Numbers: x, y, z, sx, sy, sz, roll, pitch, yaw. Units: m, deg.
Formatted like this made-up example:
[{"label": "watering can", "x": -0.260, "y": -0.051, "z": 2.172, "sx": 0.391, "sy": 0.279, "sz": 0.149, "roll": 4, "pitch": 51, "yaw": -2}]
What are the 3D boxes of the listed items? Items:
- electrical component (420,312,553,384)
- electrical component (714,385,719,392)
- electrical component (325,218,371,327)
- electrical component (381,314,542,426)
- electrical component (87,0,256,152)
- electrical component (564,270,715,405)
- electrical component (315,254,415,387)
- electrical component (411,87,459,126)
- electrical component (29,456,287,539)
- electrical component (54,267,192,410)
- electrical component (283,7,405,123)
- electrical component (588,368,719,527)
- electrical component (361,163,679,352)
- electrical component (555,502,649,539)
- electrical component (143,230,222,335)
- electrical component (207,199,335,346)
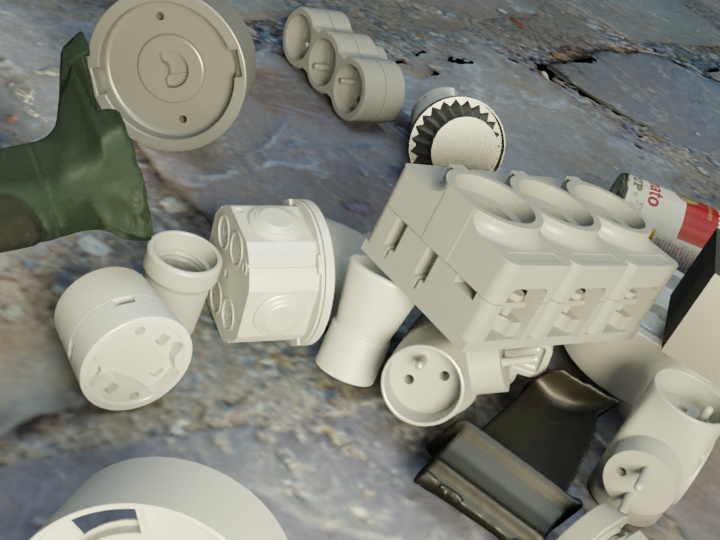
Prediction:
[{"label": "electrical component", "x": 0.077, "y": 0.028, "z": 0.643, "sx": 0.078, "sy": 0.058, "sz": 0.057, "roll": 18, "pitch": 32, "yaw": 5}, {"label": "electrical component", "x": 0.255, "y": 0.046, "z": 0.739, "sx": 0.080, "sy": 0.051, "sz": 0.080, "roll": 17, "pitch": 31, "yaw": -10}, {"label": "electrical component", "x": 0.000, "y": 0.000, "z": 0.649, "sx": 0.077, "sy": 0.044, "sz": 0.079, "roll": 35, "pitch": 33, "yaw": 19}, {"label": "electrical component", "x": 0.057, "y": 0.049, "z": 0.575, "sx": 0.079, "sy": 0.043, "sz": 0.077, "roll": -7, "pitch": 10, "yaw": 14}, {"label": "electrical component", "x": -0.122, "y": -0.141, "z": 0.730, "sx": 0.108, "sy": 0.108, "sz": 0.060, "roll": 23, "pitch": 25, "yaw": -1}, {"label": "electrical component", "x": 0.179, "y": 0.044, "z": 0.682, "sx": 0.108, "sy": 0.060, "sz": 0.108, "roll": 18, "pitch": 32, "yaw": -11}, {"label": "electrical component", "x": 0.003, "y": 0.030, "z": 0.583, "sx": 0.044, "sy": 0.065, "sz": 0.044, "roll": 22, "pitch": 13, "yaw": -5}, {"label": "electrical component", "x": 0.064, "y": -0.122, "z": 0.881, "sx": 0.043, "sy": 0.043, "sz": 0.081, "roll": 17, "pitch": 31, "yaw": -10}, {"label": "electrical component", "x": -0.072, "y": 0.118, "z": 0.373, "sx": 0.099, "sy": 0.099, "sz": 0.064, "roll": 23, "pitch": 25, "yaw": 0}, {"label": "electrical component", "x": -0.115, "y": 0.031, "z": 0.517, "sx": 0.055, "sy": 0.055, "sz": 0.047, "roll": -3, "pitch": 36, "yaw": -36}, {"label": "electrical component", "x": -0.002, "y": -0.173, "z": 0.907, "sx": 0.074, "sy": 0.052, "sz": 0.138, "roll": -3, "pitch": 39, "yaw": -36}, {"label": "electrical component", "x": 0.151, "y": 0.101, "z": 0.559, "sx": 0.044, "sy": 0.077, "sz": 0.079, "roll": 33, "pitch": 32, "yaw": 15}, {"label": "electrical component", "x": 0.091, "y": -0.011, "z": 0.581, "sx": 0.150, "sy": 0.061, "sz": 0.089, "roll": 0, "pitch": 36, "yaw": -43}, {"label": "electrical component", "x": 0.119, "y": 0.144, "z": 0.505, "sx": 0.066, "sy": 0.048, "sz": 0.055, "roll": -14, "pitch": 54, "yaw": -45}, {"label": "electrical component", "x": -0.098, "y": 0.009, "z": 0.570, "sx": 0.040, "sy": 0.046, "sz": 0.040, "roll": 17, "pitch": 31, "yaw": -11}, {"label": "electrical component", "x": -0.049, "y": 0.002, "z": 0.582, "sx": 0.051, "sy": 0.080, "sz": 0.080, "roll": -1, "pitch": 38, "yaw": -26}]
